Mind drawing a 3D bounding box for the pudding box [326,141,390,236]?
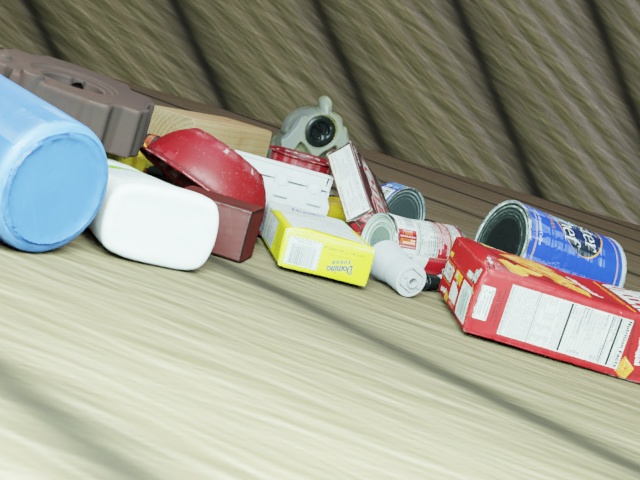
[{"bbox_3d":[0.052,-0.046,1.252,0.090,0.039,0.113,50,17,-49],"label":"pudding box"}]

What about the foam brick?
[{"bbox_3d":[-0.101,-0.016,1.027,0.078,0.051,0.053,17,10,8],"label":"foam brick"}]

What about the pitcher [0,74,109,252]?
[{"bbox_3d":[-0.294,-0.076,0.866,0.243,0.149,0.144,26,-4,35],"label":"pitcher"}]

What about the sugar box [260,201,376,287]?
[{"bbox_3d":[-0.007,0.002,1.110,0.093,0.048,0.176,15,5,-11],"label":"sugar box"}]

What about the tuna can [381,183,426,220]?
[{"bbox_3d":[0.092,-0.028,1.337,0.085,0.086,0.034,7,11,-46],"label":"tuna can"}]

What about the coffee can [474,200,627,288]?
[{"bbox_3d":[0.255,0.025,1.195,0.140,0.103,0.103,19,7,-24],"label":"coffee can"}]

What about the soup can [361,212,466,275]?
[{"bbox_3d":[0.104,0.009,1.187,0.102,0.068,0.069,10,11,-33],"label":"soup can"}]

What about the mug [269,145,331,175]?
[{"bbox_3d":[-0.033,-0.074,1.408,0.093,0.081,0.117,16,9,-4],"label":"mug"}]

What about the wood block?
[{"bbox_3d":[-0.163,-0.127,1.481,0.091,0.090,0.205,19,10,26],"label":"wood block"}]

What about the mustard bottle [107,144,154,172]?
[{"bbox_3d":[-0.259,-0.095,1.139,0.191,0.058,0.096,1,-5,-41],"label":"mustard bottle"}]

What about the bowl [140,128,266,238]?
[{"bbox_3d":[-0.112,-0.070,1.134,0.162,0.055,0.162,36,-6,4],"label":"bowl"}]

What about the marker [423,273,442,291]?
[{"bbox_3d":[0.148,0.049,1.176,0.120,0.020,0.020,7,13,-46],"label":"marker"}]

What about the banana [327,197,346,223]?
[{"bbox_3d":[0.033,-0.027,1.355,0.197,0.037,0.070,12,-35,-42],"label":"banana"}]

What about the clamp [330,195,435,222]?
[{"bbox_3d":[0.052,-0.042,1.506,0.165,0.036,0.209,22,11,34],"label":"clamp"}]

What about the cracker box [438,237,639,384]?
[{"bbox_3d":[0.235,0.068,1.046,0.213,0.072,0.164,16,9,-4],"label":"cracker box"}]

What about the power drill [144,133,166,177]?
[{"bbox_3d":[-0.243,-0.119,1.296,0.184,0.057,0.187,12,-6,15],"label":"power drill"}]

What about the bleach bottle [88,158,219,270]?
[{"bbox_3d":[-0.179,-0.038,0.993,0.102,0.068,0.251,13,7,-25],"label":"bleach bottle"}]
